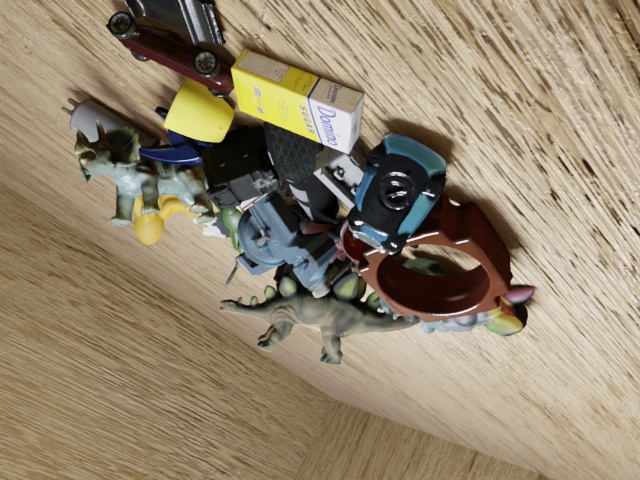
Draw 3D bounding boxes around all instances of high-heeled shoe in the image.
[{"bbox_3d":[-0.032,-0.123,0.899,0.248,0.086,0.145,61,177,-27],"label":"high-heeled shoe"}]

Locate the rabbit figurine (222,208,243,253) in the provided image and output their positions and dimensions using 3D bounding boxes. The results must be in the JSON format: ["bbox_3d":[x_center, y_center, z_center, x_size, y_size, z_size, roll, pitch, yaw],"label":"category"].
[{"bbox_3d":[-0.155,-0.023,1.236,0.170,0.121,0.159,50,164,-4],"label":"rabbit figurine"}]

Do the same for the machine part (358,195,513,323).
[{"bbox_3d":[0.179,0.034,0.842,0.201,0.087,0.201,-19,130,36],"label":"machine part"}]

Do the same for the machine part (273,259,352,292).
[{"bbox_3d":[-0.017,0.089,1.195,0.179,0.179,0.056,38,165,-23],"label":"machine part"}]

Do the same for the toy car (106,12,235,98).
[{"bbox_3d":[-0.210,-0.268,0.769,0.202,0.053,0.089,27,180,8],"label":"toy car"}]

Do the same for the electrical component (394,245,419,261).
[{"bbox_3d":[0.128,0.010,0.966,0.094,0.063,0.021,17,157,28],"label":"electrical component"}]

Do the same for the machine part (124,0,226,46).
[{"bbox_3d":[-0.190,-0.296,0.699,0.139,0.039,0.084,22,164,14],"label":"machine part"}]

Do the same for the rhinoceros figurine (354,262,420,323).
[{"bbox_3d":[0.145,0.086,1.062,0.073,0.112,0.190,-4,134,52],"label":"rhinoceros figurine"}]

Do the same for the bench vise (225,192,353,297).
[{"bbox_3d":[-0.080,0.023,1.007,0.223,0.129,0.241,47,140,-13],"label":"bench vise"}]

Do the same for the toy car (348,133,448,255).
[{"bbox_3d":[0.111,-0.065,0.744,0.109,0.161,0.103,28,-156,14],"label":"toy car"}]

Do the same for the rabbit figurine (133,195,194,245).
[{"bbox_3d":[-0.382,-0.072,1.286,0.122,0.173,0.162,25,164,22],"label":"rabbit figurine"}]

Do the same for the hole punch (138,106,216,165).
[{"bbox_3d":[-0.248,-0.166,0.954,0.116,0.092,0.142,30,-177,-2],"label":"hole punch"}]

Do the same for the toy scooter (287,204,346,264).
[{"bbox_3d":[-0.002,-0.003,1.097,0.184,0.075,0.135,17,160,19],"label":"toy scooter"}]

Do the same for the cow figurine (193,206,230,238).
[{"bbox_3d":[-0.249,-0.057,1.291,0.098,0.068,0.167,14,160,12],"label":"cow figurine"}]

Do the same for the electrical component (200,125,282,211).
[{"bbox_3d":[-0.132,-0.126,0.883,0.115,0.134,0.058,-20,143,4],"label":"electrical component"}]

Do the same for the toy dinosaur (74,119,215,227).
[{"bbox_3d":[-0.308,-0.131,1.075,0.131,0.192,0.404,-19,169,42],"label":"toy dinosaur"}]

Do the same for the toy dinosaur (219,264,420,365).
[{"bbox_3d":[0.027,0.153,1.117,0.471,0.198,0.105,12,-177,-18],"label":"toy dinosaur"}]

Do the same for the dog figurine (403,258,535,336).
[{"bbox_3d":[0.265,0.107,0.968,0.219,0.108,0.191,-5,138,50],"label":"dog figurine"}]

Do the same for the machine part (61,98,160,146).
[{"bbox_3d":[-0.430,-0.220,1.131,0.243,0.079,0.079,32,159,-6],"label":"machine part"}]
